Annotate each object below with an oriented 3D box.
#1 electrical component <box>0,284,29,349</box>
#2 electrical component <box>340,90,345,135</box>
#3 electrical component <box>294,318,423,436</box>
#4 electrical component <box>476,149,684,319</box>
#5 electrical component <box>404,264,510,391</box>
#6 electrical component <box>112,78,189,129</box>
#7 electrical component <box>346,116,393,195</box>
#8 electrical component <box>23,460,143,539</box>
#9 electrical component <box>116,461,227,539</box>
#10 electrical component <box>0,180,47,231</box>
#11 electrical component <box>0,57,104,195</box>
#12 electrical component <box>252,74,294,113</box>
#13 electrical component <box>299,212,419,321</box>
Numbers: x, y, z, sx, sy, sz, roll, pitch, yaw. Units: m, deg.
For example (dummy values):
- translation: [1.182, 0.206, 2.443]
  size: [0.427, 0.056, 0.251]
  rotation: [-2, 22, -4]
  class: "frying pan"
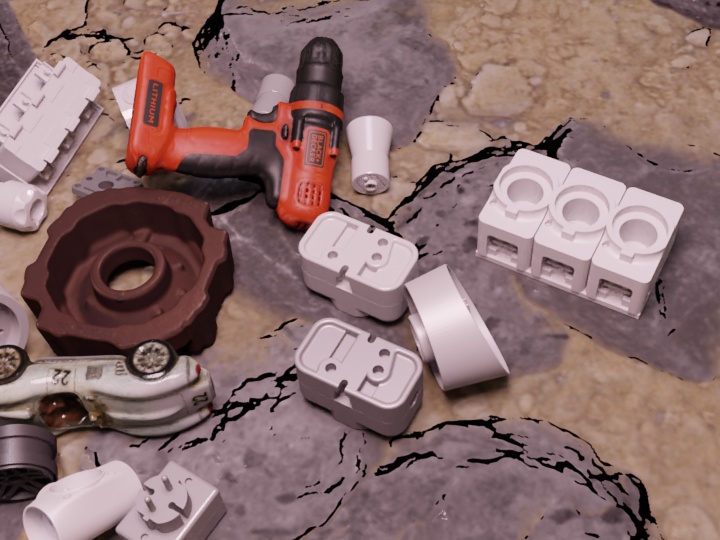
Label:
- translation: [-0.331, 0.045, 0.869]
  size: [0.108, 0.108, 0.060]
  rotation: [-34, 53, -19]
  class: "electrical component"
- translation: [-0.034, -0.159, 1.029]
  size: [0.040, 0.040, 0.078]
  rotation: [-15, 55, -7]
  class: "electrical component"
- translation: [0.000, 0.086, 0.842]
  size: [0.095, 0.059, 0.053]
  rotation: [23, 59, 19]
  class: "electrical component"
- translation: [0.185, -0.035, 0.914]
  size: [0.150, 0.061, 0.089]
  rotation: [22, 59, 18]
  class: "electrical component"
- translation: [0.075, 0.045, 0.846]
  size: [0.064, 0.099, 0.099]
  rotation: [-20, 56, -2]
  class: "electrical component"
- translation: [-0.194, -0.146, 1.009]
  size: [0.051, 0.080, 0.080]
  rotation: [-24, 57, -7]
  class: "electrical component"
- translation: [0.009, -0.103, 0.987]
  size: [0.044, 0.044, 0.065]
  rotation: [-2, 60, 2]
  class: "electrical component"
- translation: [-0.215, 0.176, 0.797]
  size: [0.079, 0.044, 0.077]
  rotation: [-8, 11, 41]
  class: "electrical component"
- translation: [-0.140, 0.173, 0.780]
  size: [0.047, 0.076, 0.065]
  rotation: [26, 61, 22]
  class: "electrical component"
- translation: [-0.320, -0.061, 0.978]
  size: [0.062, 0.043, 0.043]
  rotation: [14, 57, 15]
  class: "electrical component"
- translation: [-0.297, -0.137, 1.011]
  size: [0.079, 0.063, 0.121]
  rotation: [37, 56, -21]
  class: "electrical component"
- translation: [-0.084, -0.156, 1.032]
  size: [0.044, 0.044, 0.065]
  rotation: [5, 51, 7]
  class: "electrical component"
- translation: [0.000, 0.000, 0.903]
  size: [0.095, 0.059, 0.053]
  rotation: [23, 59, 19]
  class: "electrical component"
